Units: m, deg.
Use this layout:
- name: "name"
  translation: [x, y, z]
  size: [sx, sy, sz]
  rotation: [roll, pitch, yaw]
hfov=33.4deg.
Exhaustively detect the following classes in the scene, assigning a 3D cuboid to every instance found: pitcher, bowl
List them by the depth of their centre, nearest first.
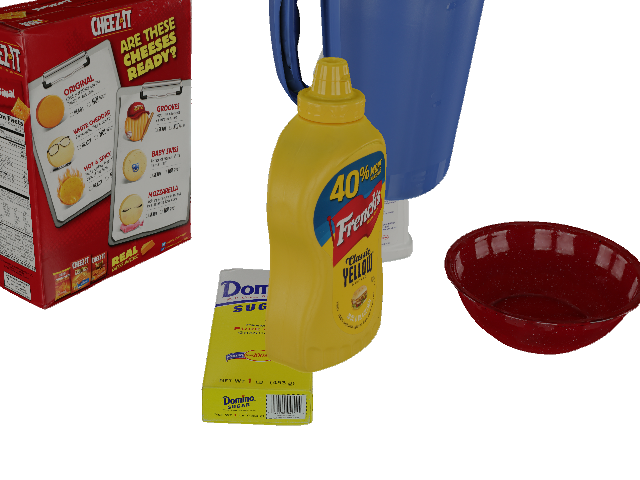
- name: "pitcher"
  translation: [0.051, -0.148, 0.854]
  size: [0.149, 0.243, 0.144]
  rotation: [16, 48, 14]
- name: "bowl"
  translation: [0.180, 0.045, 0.869]
  size: [0.162, 0.055, 0.162]
  rotation: [1, 29, -1]

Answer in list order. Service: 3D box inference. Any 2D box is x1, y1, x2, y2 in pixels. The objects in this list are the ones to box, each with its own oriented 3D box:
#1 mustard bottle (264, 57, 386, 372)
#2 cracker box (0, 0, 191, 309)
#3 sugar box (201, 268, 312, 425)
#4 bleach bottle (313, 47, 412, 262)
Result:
- name: "mustard bottle"
  translation: [0.005, -0.019, 0.670]
  size: [0.058, 0.192, 0.096]
  rotation: [18, 29, 33]
- name: "cracker box"
  translation: [-0.177, -0.078, 0.817]
  size: [0.072, 0.214, 0.163]
  rotation: [20, 31, 32]
- name: "sugar box"
  translation: [-0.052, 0.090, 0.951]
  size: [0.093, 0.048, 0.176]
  rotation: [2, 35, -2]
- name: "bleach bottle"
  translation: [0.043, -0.100, 1.035]
  size: [0.102, 0.251, 0.068]
  rotation: [-7, 29, -14]
